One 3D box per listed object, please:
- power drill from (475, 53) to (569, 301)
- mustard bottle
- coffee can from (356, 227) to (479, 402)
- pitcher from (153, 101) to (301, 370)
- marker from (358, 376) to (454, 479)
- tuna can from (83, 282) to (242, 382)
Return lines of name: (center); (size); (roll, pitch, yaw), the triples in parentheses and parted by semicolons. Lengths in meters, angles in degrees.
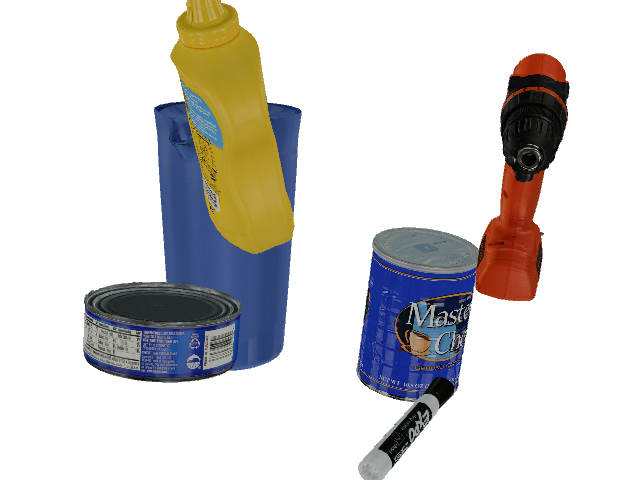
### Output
power drill: (0.170, -0.046, 0.896); (0.057, 0.188, 0.184); (11, 31, 10)
mustard bottle: (-0.065, -0.089, 0.746); (0.058, 0.191, 0.096); (-21, 41, -13)
coffee can: (0.093, 0.070, 1.033); (0.103, 0.140, 0.103); (6, 21, -2)
pitcher: (-0.081, -0.011, 1.002); (0.149, 0.243, 0.145); (-4, 16, -20)
marker: (0.065, 0.133, 0.767); (0.020, 0.020, 0.120); (0, 24, 35)
tuna can: (-0.087, 0.049, 0.587); (0.086, 0.034, 0.086); (5, 11, -1)
